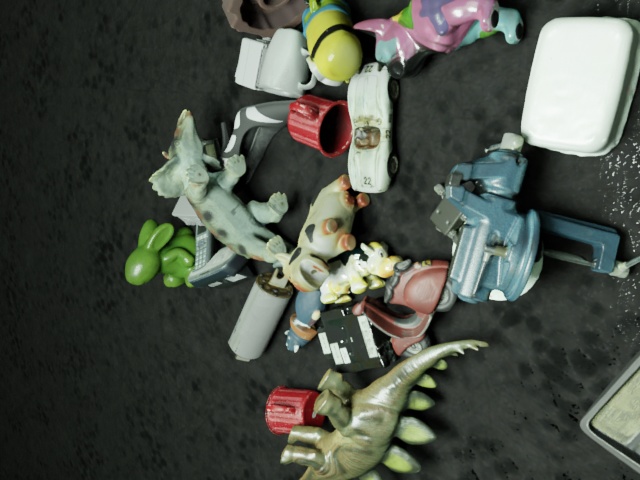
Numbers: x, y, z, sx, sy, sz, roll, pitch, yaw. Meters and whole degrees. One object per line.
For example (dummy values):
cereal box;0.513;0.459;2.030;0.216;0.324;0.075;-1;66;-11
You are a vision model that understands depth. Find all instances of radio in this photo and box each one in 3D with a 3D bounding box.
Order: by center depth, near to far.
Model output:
radio;0.429;0.174;0.620;0.131;0.073;0.229;40;121;26

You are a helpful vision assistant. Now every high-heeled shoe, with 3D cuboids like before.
high-heeled shoe;-0.111;-0.168;0.992;0.249;0.086;0.145;-5;98;44

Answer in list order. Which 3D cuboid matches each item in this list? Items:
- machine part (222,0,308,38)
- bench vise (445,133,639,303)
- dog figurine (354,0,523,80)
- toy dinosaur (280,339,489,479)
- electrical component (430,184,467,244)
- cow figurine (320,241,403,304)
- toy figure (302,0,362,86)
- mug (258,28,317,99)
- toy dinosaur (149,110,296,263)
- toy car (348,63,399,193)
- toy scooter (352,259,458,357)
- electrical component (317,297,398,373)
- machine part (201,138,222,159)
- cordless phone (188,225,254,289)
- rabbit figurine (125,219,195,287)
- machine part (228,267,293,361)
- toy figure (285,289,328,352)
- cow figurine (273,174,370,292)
machine part;-0.076;-0.405;0.861;0.179;0.179;0.056;-38;73;37
bench vise;0.272;-0.015;0.682;0.241;0.129;0.223;15;83;7
dog figurine;0.155;-0.322;0.732;0.219;0.108;0.191;9;104;40
toy dinosaur;0.079;0.294;0.872;0.198;0.105;0.471;28;121;-3
electrical component;0.194;-0.039;0.798;0.094;0.021;0.063;56;132;31
cow figurine;0.064;0.041;0.898;0.167;0.068;0.098;-29;69;37
toy figure;0.016;-0.319;0.824;0.089;0.082;0.180;118;152;-58
mug;-0.049;-0.301;0.915;0.110;0.081;0.107;16;101;40
toy dinosaur;-0.161;-0.047;0.994;0.404;0.131;0.192;51;152;-11
toy car;0.082;-0.174;0.847;0.074;0.056;0.201;7;103;38
toy scooter;0.127;0.097;0.827;0.135;0.075;0.183;21;119;4
electrical component;0.059;0.166;0.929;0.134;0.058;0.115;-16;86;40
machine part;-0.250;-0.165;1.130;0.139;0.039;0.084;-12;98;38
cordless phone;-0.206;0.001;1.107;0.147;0.088;0.184;-22;66;39
rabbit figurine;-0.333;0.038;1.147;0.121;0.170;0.159;9;104;37
machine part;-0.118;0.150;1.055;0.079;0.079;0.243;42;122;25
toy figure;-0.024;0.143;0.991;0.058;0.064;0.154;16;118;-4
cow figurine;-0.002;-0.003;0.876;0.085;0.195;0.127;36;143;-24
